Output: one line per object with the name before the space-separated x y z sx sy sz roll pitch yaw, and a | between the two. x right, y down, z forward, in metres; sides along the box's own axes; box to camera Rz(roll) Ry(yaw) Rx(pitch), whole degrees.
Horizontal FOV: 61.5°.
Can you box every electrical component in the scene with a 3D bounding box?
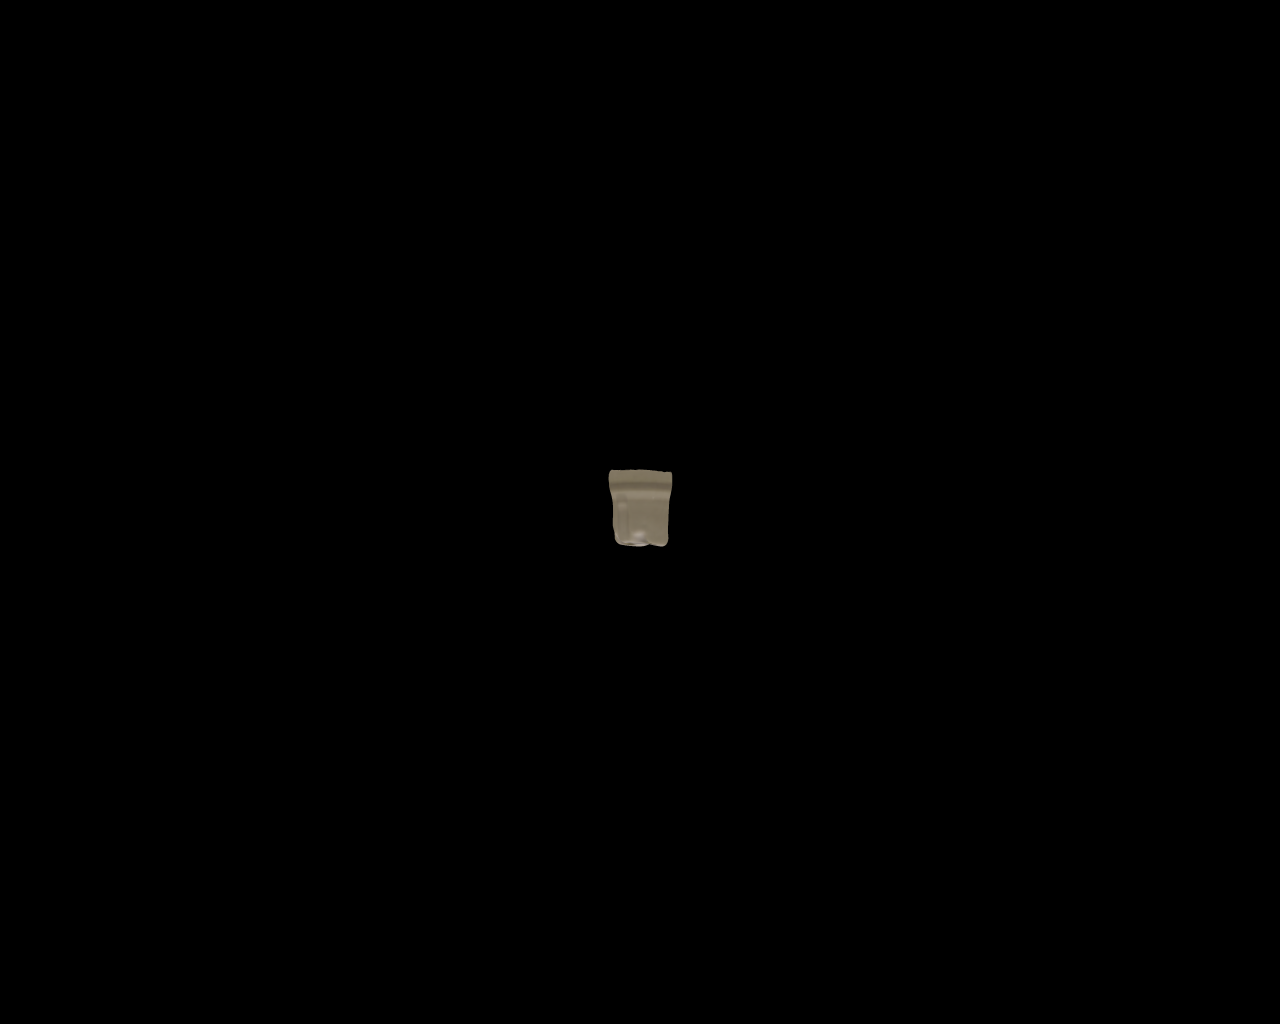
electrical component | 0.001 -0.003 0.650 0.040 0.046 0.040 0 -2 0
